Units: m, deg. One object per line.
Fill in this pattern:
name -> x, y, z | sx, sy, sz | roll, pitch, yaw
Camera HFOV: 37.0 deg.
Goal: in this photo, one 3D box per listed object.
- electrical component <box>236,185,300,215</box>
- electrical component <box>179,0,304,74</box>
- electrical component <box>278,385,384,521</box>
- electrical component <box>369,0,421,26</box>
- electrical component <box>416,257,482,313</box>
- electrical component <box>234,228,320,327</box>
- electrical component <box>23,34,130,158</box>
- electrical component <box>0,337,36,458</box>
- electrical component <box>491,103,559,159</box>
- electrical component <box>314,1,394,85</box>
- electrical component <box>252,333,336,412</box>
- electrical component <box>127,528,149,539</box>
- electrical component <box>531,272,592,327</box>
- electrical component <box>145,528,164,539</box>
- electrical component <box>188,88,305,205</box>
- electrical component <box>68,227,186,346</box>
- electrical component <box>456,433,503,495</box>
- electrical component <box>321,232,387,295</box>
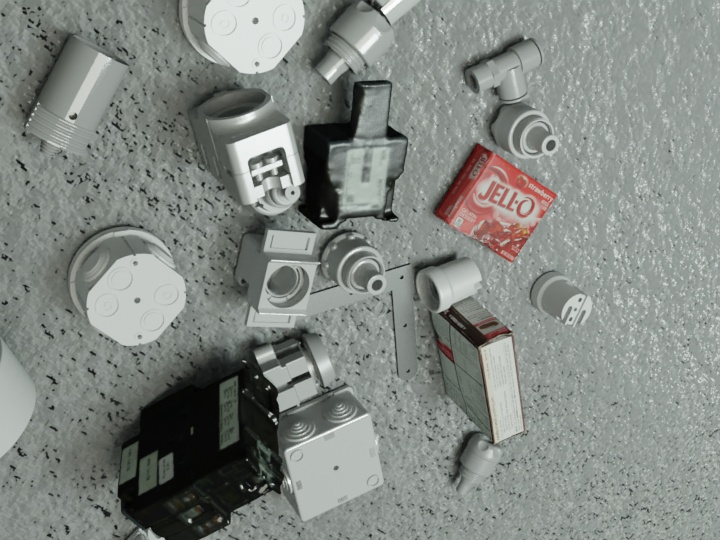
electrical component -> -0.067, -0.061, 0.809 | 0.040, 0.078, 0.040 | -5, 100, -27
electrical component -> -0.082, -0.180, 0.755 | 0.080, 0.051, 0.080 | -12, 118, -23
electrical component -> -0.031, 0.163, 0.951 | 0.100, 0.048, 0.099 | -22, 122, -18
electrical component -> 0.029, -0.212, 0.809 | 0.046, 0.040, 0.040 | -42, 126, 2
electrical component -> 0.078, 0.012, 0.943 | 0.046, 0.040, 0.040 | -21, 122, -25
electrical component -> -0.068, 0.002, 0.843 | 0.042, 0.064, 0.081 | 4, 112, -31
electrical component -> -0.195, -0.114, 0.730 | 0.043, 0.043, 0.081 | 25, 100, -35
electrical component -> -0.279, 0.098, 0.751 | 0.108, 0.108, 0.060 | -37, 131, -8
electrical component -> 0.142, -0.114, 0.903 | 0.043, 0.062, 0.043 | -12, 118, -23
electrical component -> -0.007, -0.167, 0.807 | 0.062, 0.043, 0.043 | -47, 126, 0
electrical component -> -0.054, 0.082, 0.902 | 0.055, 0.048, 0.066 | -23, 122, -9
electrical component -> -0.170, 0.278, 0.922 | 0.061, 0.062, 0.096 | -47, 126, -1
electrical component -> 0.189, 0.028, 1.007 | 0.040, 0.046, 0.040 | -12, 118, -23
electrical component -> -0.167, 0.203, 0.897 | 0.040, 0.046, 0.040 | -12, 118, -23
electrical component -> -0.083, -0.094, 0.772 | 0.050, 0.089, 0.055 | -23, 122, -17
electrical component -> -0.172, 0.012, 0.799 | 0.080, 0.051, 0.080 | -12, 118, -23
electrical component -> 0.113, 0.192, 1.052 | 0.035, 0.035, 0.061 | 18, 106, -34
electrical component -> 0.000, 0.000, 0.880 | 0.048, 0.062, 0.048 | -12, 118, -24
